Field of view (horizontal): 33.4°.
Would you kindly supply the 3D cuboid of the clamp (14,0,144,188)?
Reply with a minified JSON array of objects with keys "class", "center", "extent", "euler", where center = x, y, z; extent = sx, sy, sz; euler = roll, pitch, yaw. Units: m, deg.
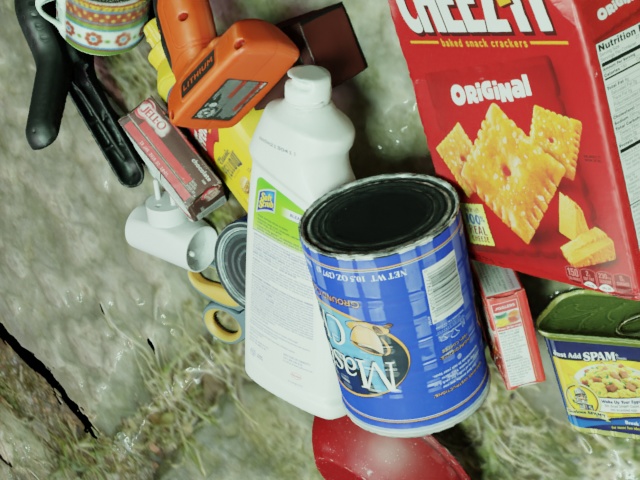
[{"class":"clamp","center":[-0.210,-0.145,0.902],"extent":[0.036,0.164,0.210],"euler":[-21,69,13]}]

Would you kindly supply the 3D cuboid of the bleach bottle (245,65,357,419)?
[{"class":"bleach bottle","center":[-0.005,0.001,0.756],"extent":[0.103,0.067,0.251],"euler":[23,127,30]}]

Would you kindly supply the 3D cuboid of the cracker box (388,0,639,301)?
[{"class":"cracker box","center":[0.126,-0.082,0.621],"extent":[0.164,0.072,0.213],"euler":[17,131,57]}]

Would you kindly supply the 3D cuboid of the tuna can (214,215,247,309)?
[{"class":"tuna can","center":[-0.049,0.019,0.904],"extent":[0.086,0.033,0.086],"euler":[16,118,33]}]

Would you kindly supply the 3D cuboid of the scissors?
[{"class":"scissors","center":[-0.044,0.080,0.964],"extent":[0.202,0.016,0.096],"euler":[29,133,26]}]

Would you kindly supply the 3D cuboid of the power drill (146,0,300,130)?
[{"class":"power drill","center":[-0.078,-0.186,0.738],"extent":[0.185,0.057,0.188],"euler":[-41,60,44]}]

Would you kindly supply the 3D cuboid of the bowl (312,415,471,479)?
[{"class":"bowl","center":[0.048,0.189,0.886],"extent":[0.162,0.055,0.162],"euler":[32,156,16]}]

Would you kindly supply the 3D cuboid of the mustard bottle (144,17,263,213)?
[{"class":"mustard bottle","center":[-0.073,-0.097,0.836],"extent":[0.191,0.058,0.096],"euler":[51,153,4]}]

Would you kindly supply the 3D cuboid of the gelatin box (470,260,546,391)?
[{"class":"gelatin box","center":[0.125,0.049,0.735],"extent":[0.030,0.089,0.073],"euler":[-15,114,4]}]

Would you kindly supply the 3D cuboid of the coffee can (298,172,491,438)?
[{"class":"coffee can","center":[0.050,0.042,0.692],"extent":[0.103,0.102,0.140],"euler":[11,128,38]}]

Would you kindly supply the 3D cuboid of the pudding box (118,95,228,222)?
[{"class":"pudding box","center":[-0.119,-0.064,0.878],"extent":[0.090,0.039,0.113],"euler":[52,173,3]}]

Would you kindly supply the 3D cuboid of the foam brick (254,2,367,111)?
[{"class":"foam brick","center":[-0.016,-0.131,0.765],"extent":[0.078,0.051,0.053],"euler":[-8,111,46]}]

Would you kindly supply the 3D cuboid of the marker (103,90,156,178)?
[{"class":"marker","center":[-0.180,-0.106,0.961],"extent":[0.121,0.020,0.020],"euler":[49,139,6]}]

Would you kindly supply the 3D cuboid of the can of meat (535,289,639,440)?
[{"class":"can of meat","center":[0.203,0.083,0.706],"extent":[0.102,0.057,0.084],"euler":[0,119,43]}]
